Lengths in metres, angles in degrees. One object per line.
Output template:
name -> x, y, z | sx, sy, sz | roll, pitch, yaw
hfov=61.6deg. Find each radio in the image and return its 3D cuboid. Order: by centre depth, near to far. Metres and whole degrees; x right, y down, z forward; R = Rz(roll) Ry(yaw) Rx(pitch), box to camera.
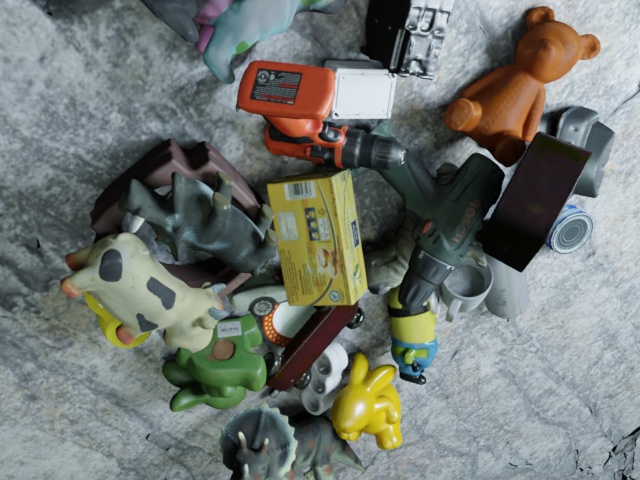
radio -> 0.282, -0.043, 0.721 | 0.131, 0.073, 0.229 | -60, 163, -4

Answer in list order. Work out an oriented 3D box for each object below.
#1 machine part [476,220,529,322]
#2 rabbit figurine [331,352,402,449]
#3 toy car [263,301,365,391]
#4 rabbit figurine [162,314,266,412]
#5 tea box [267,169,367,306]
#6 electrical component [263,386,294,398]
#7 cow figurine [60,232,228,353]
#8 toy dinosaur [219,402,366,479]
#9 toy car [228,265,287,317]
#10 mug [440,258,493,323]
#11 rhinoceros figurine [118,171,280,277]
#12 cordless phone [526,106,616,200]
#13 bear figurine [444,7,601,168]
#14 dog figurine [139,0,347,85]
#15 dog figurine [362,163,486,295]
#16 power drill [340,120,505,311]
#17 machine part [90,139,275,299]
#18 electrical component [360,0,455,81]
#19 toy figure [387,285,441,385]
machine part -> 0.310, 0.050, 0.914 | 0.079, 0.079, 0.242 | -22, 125, -4
rabbit figurine -> 0.082, 0.287, 0.936 | 0.173, 0.122, 0.162 | 22, 85, -58
toy car -> -0.015, 0.159, 0.865 | 0.089, 0.053, 0.202 | 31, 103, -38
rabbit figurine -> -0.161, 0.220, 0.847 | 0.159, 0.121, 0.170 | -12, 138, -18
tea box -> -0.001, -0.002, 0.708 | 0.098, 0.068, 0.169 | -2, 106, 23
electrical component -> -0.065, 0.237, 0.941 | 0.094, 0.021, 0.063 | -43, 123, 11
cow figurine -> -0.199, 0.068, 0.658 | 0.127, 0.086, 0.194 | -29, 124, 9
toy dinosaur -> -0.036, 0.380, 0.974 | 0.404, 0.131, 0.192 | 5, 102, -50
toy car -> -0.039, 0.059, 0.808 | 0.202, 0.074, 0.056 | -15, 124, -9
mug -> 0.236, 0.089, 0.893 | 0.081, 0.109, 0.107 | 16, 158, 16
rhinoceros figurine -> -0.138, -0.021, 0.632 | 0.190, 0.073, 0.112 | 28, 119, -32
cordless phone -> 0.335, -0.126, 0.826 | 0.184, 0.089, 0.146 | -2, 122, -4
bear figurine -> 0.271, -0.207, 0.713 | 0.120, 0.132, 0.195 | 40, 114, 6
dog figurine -> -0.071, -0.288, 0.570 | 0.219, 0.109, 0.191 | -44, 121, 6
dog figurine -> 0.137, -0.014, 0.817 | 0.191, 0.121, 0.172 | -13, 91, 10
power drill -> 0.117, -0.045, 0.728 | 0.207, 0.086, 0.232 | 41, 106, 12
machine part -> -0.178, -0.016, 0.712 | 0.201, 0.087, 0.200 | -39, 124, 6
electrical component -> 0.102, -0.268, 0.629 | 0.058, 0.115, 0.134 | -2, 121, -21
toy figure -> 0.155, 0.152, 0.907 | 0.089, 0.082, 0.180 | -3, 108, -22
